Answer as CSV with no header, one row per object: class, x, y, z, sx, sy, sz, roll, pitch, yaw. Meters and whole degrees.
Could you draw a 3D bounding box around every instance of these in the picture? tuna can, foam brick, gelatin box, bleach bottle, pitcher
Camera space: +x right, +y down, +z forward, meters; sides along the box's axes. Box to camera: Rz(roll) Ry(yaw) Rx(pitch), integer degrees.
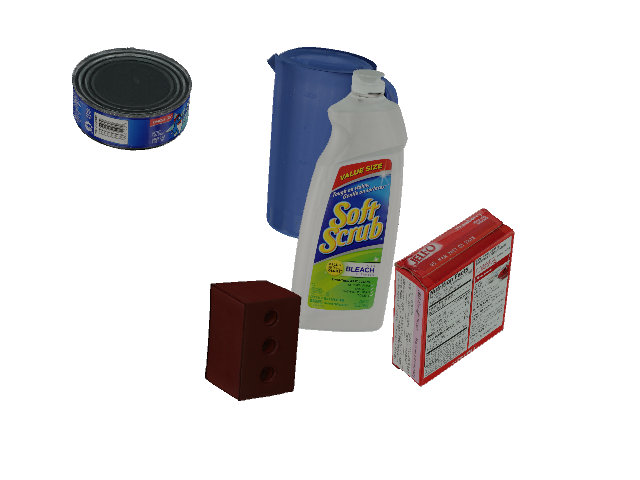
tuna can,-0.138,-0.104,0.782,0.086,0.034,0.086,6,42,-6
foam brick,-0.052,0.074,0.812,0.052,0.078,0.051,-5,15,-35
gelatin box,0.078,0.034,0.638,0.073,0.089,0.030,-31,49,-27
bleach bottle,0.026,-0.038,1.020,0.102,0.251,0.068,3,22,-5
pitcher,0.003,-0.126,1.414,0.144,0.243,0.149,-1,24,-20
